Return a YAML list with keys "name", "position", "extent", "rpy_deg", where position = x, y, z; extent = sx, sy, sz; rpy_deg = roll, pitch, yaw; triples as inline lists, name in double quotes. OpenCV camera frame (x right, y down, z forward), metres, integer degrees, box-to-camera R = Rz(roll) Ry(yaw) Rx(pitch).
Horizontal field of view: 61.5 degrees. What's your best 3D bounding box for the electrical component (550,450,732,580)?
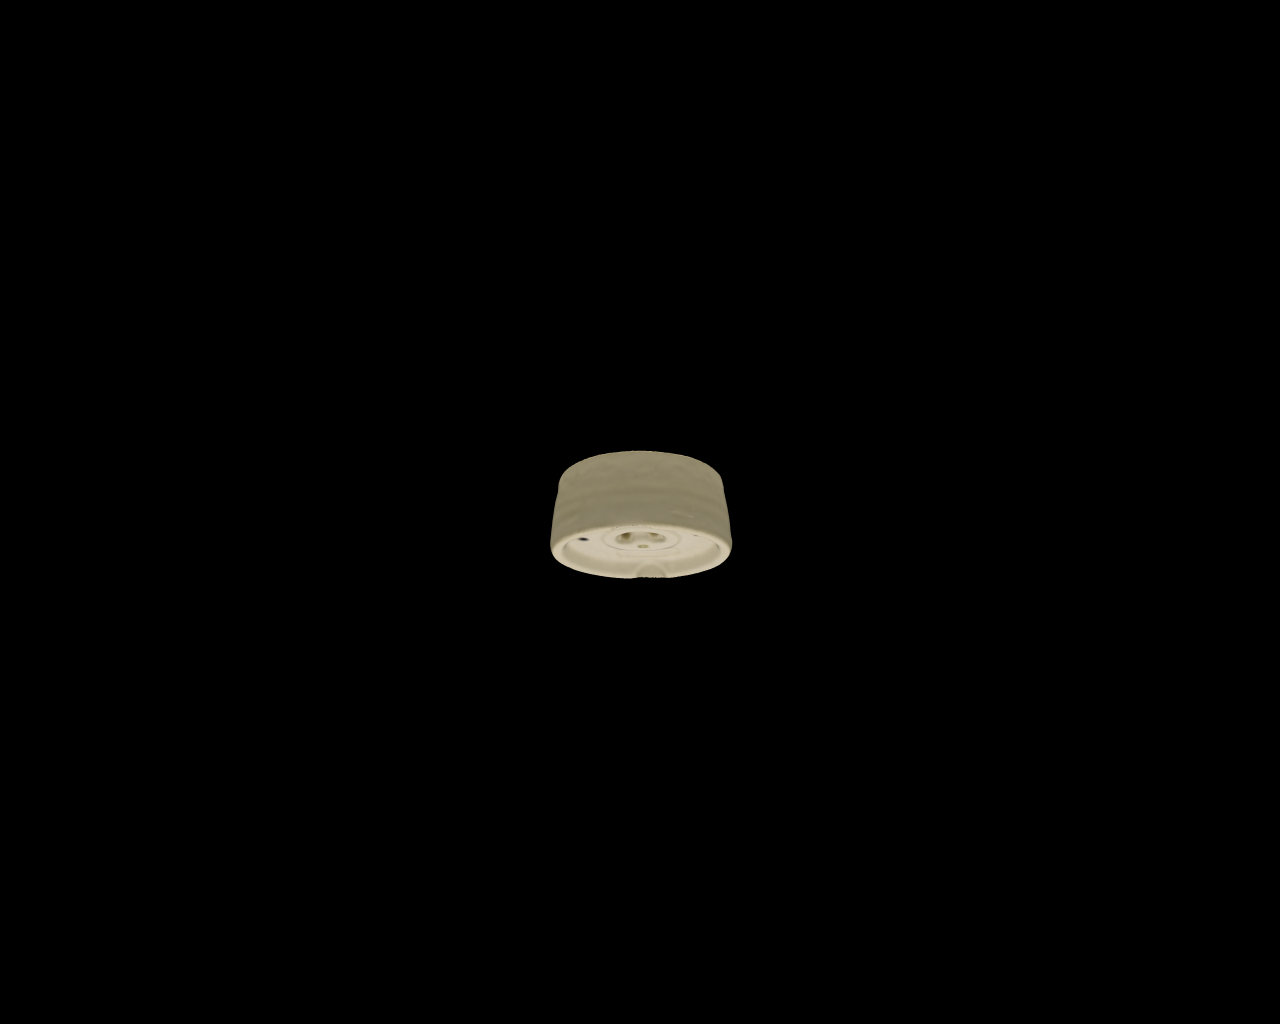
- name: "electrical component"
  position: [0.001, -0.003, 0.650]
  extent: [0.108, 0.060, 0.108]
  rpy_deg: [0, -20, 0]
